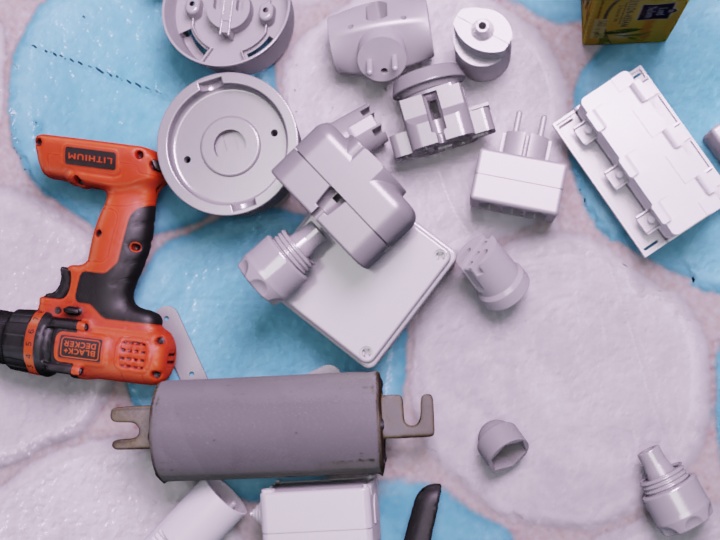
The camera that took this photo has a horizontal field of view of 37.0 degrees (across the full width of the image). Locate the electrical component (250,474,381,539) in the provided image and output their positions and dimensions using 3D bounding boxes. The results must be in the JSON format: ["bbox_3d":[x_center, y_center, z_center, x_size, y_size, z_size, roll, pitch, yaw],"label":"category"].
[{"bbox_3d":[-0.035,0.189,0.805,0.096,0.062,0.061,-5,86,7],"label":"electrical component"}]

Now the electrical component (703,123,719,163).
[{"bbox_3d":[0.297,-0.081,0.774,0.047,0.076,0.083,-35,83,4],"label":"electrical component"}]

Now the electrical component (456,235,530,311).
[{"bbox_3d":[0.098,0.001,0.802,0.040,0.040,0.046,-39,120,3],"label":"electrical component"}]

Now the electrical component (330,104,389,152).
[{"bbox_3d":[-0.006,-0.102,0.831,0.046,0.040,0.040,-31,84,-2],"label":"electrical component"}]

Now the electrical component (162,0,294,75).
[{"bbox_3d":[-0.100,-0.199,0.834,0.099,0.064,0.099,0,87,7],"label":"electrical component"}]

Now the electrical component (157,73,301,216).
[{"bbox_3d":[-0.096,-0.092,0.829,0.108,0.060,0.108,0,86,7],"label":"electrical component"}]

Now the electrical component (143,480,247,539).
[{"bbox_3d":[-0.130,0.200,0.825,0.043,0.043,0.081,44,92,7],"label":"electrical component"}]

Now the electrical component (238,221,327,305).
[{"bbox_3d":[-0.052,-0.009,0.770,0.062,0.043,0.043,-41,83,2],"label":"electrical component"}]

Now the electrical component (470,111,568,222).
[{"bbox_3d":[0.122,-0.081,0.810,0.066,0.047,0.076,12,87,7],"label":"electrical component"}]

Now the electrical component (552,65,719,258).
[{"bbox_3d":[0.210,-0.082,0.791,0.079,0.063,0.121,-34,83,4],"label":"electrical component"}]

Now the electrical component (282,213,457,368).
[{"bbox_3d":[0.000,0.000,0.815,0.109,0.056,0.108,38,92,8],"label":"electrical component"}]

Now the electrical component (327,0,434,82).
[{"bbox_3d":[0.016,-0.169,0.816,0.077,0.079,0.043,-8,128,6],"label":"electrical component"}]

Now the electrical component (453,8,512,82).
[{"bbox_3d":[0.092,-0.170,0.801,0.043,0.081,0.043,0,87,7],"label":"electrical component"}]

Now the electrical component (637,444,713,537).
[{"bbox_3d":[0.226,0.159,0.785,0.043,0.043,0.062,-29,82,4],"label":"electrical component"}]

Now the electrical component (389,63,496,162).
[{"bbox_3d":[0.057,-0.121,0.815,0.078,0.058,0.057,-16,87,10],"label":"electrical component"}]

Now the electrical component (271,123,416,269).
[{"bbox_3d":[-0.008,-0.055,0.762,0.059,0.054,0.095,-44,83,3],"label":"electrical component"}]
